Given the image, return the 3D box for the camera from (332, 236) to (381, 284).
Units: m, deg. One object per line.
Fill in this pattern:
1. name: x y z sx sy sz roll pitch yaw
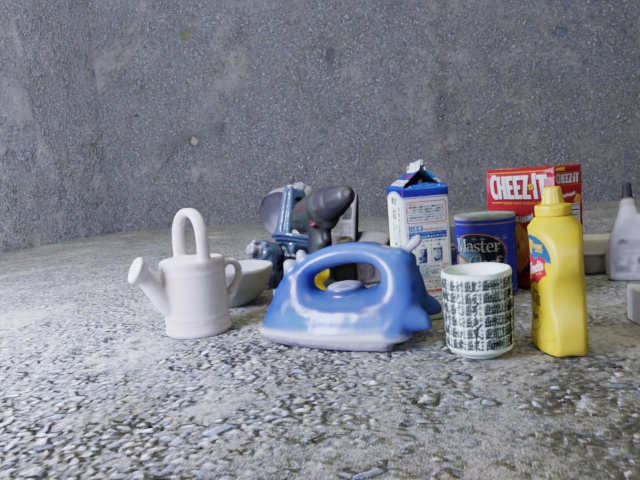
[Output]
1. camera: 0.063 0.038 1.221 0.143 0.101 0.136 -5 6 -7

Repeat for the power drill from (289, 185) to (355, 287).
1. power drill: 0.010 0.004 1.073 0.076 0.208 0.229 -8 7 -25

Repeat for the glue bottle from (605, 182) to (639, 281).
1. glue bottle: 0.545 -0.015 1.011 0.078 0.173 0.037 -2 7 26

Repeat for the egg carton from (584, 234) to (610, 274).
1. egg carton: 0.527 0.027 1.121 0.150 0.069 0.107 -3 6 17

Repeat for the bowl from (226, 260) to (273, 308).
1. bowl: -0.167 0.086 1.074 0.167 0.075 0.167 -5 6 1

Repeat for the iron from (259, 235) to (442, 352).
1. iron: 0.028 0.067 0.779 0.257 0.141 0.119 -2 7 20

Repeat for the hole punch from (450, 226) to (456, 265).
1. hole punch: 0.276 0.015 1.321 0.108 0.091 0.101 -4 6 5

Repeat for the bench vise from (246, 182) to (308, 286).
1. bench vise: -0.066 -0.015 1.256 0.121 0.220 0.208 -2 7 26

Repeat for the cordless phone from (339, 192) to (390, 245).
1. cordless phone: 0.100 -0.024 1.377 0.147 0.185 0.094 1 8 41

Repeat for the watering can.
1. watering can: -0.202 0.049 0.882 0.100 0.194 0.173 -1 7 31

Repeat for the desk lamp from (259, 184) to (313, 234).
1. desk lamp: -0.060 -0.034 1.455 0.117 0.213 0.204 -2 7 20

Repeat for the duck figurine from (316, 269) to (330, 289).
1. duck figurine: -0.024 0.078 0.986 0.105 0.086 0.077 -7 7 -24
